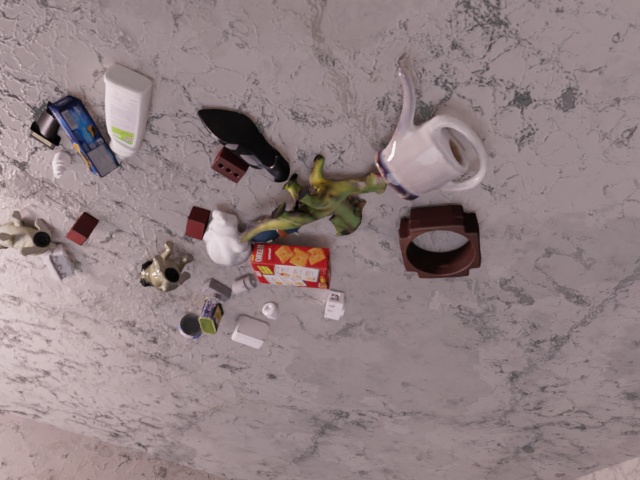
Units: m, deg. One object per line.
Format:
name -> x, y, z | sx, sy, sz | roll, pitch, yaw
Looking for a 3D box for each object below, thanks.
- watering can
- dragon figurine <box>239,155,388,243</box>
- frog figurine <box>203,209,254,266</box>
watering can -> 0.213, -0.208, 1.124 | 0.221, 0.106, 0.343 | -30, 124, 35
dragon figurine -> 0.004, -0.066, 1.311 | 0.240, 0.125, 0.404 | 31, 128, -32
frog figurine -> -0.256, -0.003, 1.424 | 0.138, 0.125, 0.156 | 23, 151, 16
